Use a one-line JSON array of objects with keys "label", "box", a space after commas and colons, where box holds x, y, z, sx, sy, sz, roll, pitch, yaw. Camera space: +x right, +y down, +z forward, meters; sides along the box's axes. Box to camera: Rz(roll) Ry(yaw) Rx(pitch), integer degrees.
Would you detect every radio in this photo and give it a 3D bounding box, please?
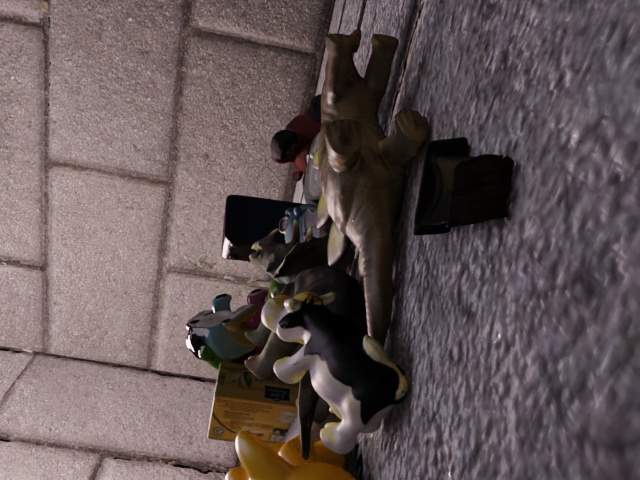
[{"label": "radio", "box": [-0.091, -0.015, 1.134, 0.073, 0.230, 0.131, 107, 167, -51]}]

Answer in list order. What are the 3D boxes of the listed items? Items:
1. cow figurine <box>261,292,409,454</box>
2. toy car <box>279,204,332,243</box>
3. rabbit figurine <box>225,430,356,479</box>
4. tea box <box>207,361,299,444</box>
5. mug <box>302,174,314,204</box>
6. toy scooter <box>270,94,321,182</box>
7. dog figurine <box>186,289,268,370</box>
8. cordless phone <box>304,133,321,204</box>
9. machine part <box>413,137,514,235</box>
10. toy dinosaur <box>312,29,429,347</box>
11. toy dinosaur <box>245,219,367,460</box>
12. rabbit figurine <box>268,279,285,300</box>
[{"label": "cow figurine", "box": [0.007, 0.099, 0.500, 0.167, 0.068, 0.098, 50, 129, 27]}, {"label": "toy car", "box": [-0.002, -0.003, 0.909, 0.103, 0.109, 0.162, -48, 36, 43]}, {"label": "rabbit figurine", "box": [-0.021, 0.251, 0.549, 0.173, 0.162, 0.122, -26, 39, 60]}, {"label": "tea box", "box": [-0.070, 0.241, 0.772, 0.068, 0.170, 0.098, -90, 14, -57]}, {"label": "mug", "box": [0.004, -0.100, 1.103, 0.107, 0.081, 0.109, 94, 177, -58]}, {"label": "toy scooter", "box": [-0.019, -0.183, 1.013, 0.184, 0.075, 0.135, -44, -27, -23]}, {"label": "dog figurine", "box": [-0.110, 0.197, 0.857, 0.191, 0.109, 0.219, -50, -57, -67]}, {"label": "cordless phone", "box": [0.040, -0.149, 0.868, 0.184, 0.089, 0.146, 122, 158, -62]}, {"label": "machine part", "box": [0.096, -0.038, 0.391, 0.139, 0.039, 0.084, -112, 38, -81]}, {"label": "toy dinosaur", "box": [0.047, -0.070, 0.607, 0.198, 0.105, 0.471, 100, 171, -56]}, {"label": "toy dinosaur", "box": [-0.002, 0.093, 0.690, 0.192, 0.131, 0.405, -61, 21, 5]}, {"label": "rabbit figurine", "box": [-0.041, 0.107, 1.006, 0.159, 0.121, 0.170, -59, -19, -27]}]
